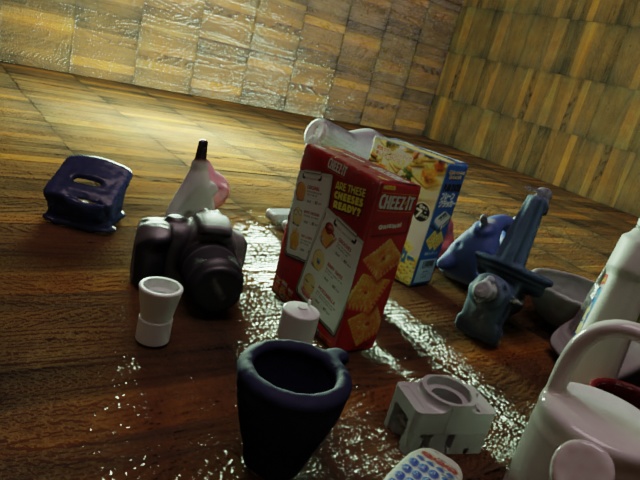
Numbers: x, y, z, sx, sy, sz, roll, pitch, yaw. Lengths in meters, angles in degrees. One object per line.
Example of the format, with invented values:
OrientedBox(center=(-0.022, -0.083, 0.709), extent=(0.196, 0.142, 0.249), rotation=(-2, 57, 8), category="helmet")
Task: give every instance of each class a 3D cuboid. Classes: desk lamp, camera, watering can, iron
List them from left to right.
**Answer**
OrientedBox(center=(-0.152, 0.023, 0.707), extent=(0.143, 0.101, 0.136), rotation=(7, 19, -24), category="camera")
OrientedBox(center=(0.025, -0.119, 1.090), extent=(0.204, 0.213, 0.117), rotation=(-2, 24, -41), category="desk lamp")
OrientedBox(center=(0.323, 0.012, 1.053), extent=(0.118, 0.141, 0.259), rotation=(27, 21, 33), category="iron")
OrientedBox(center=(0.216, 0.157, 0.445), extent=(0.100, 0.194, 0.173), rotation=(18, 18, 9), category="watering can")

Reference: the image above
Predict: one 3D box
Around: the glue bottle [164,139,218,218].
OrientedBox(center=(-0.178, -0.057, 0.809), extent=(0.078, 0.173, 0.037), rotation=(2, 22, -35), category="glue bottle")

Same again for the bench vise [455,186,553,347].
OrientedBox(center=(0.284, 0.036, 0.822), extent=(0.121, 0.220, 0.208), rotation=(18, 18, 11), category="bench vise")

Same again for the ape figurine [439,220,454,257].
OrientedBox(center=(0.227, -0.001, 1.096), extent=(0.076, 0.092, 0.077), rotation=(10, 18, -13), category="ape figurine")

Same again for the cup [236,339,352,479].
OrientedBox(center=(-0.022, 0.139, 0.470), extent=(0.091, 0.095, 0.118), rotation=(25, 21, 30), category="cup")

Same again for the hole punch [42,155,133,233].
OrientedBox(center=(-0.341, -0.070, 0.850), extent=(0.108, 0.091, 0.101), rotation=(13, 18, -5), category="hole punch")

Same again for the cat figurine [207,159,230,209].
OrientedBox(center=(-0.189, -0.080, 0.957), extent=(0.067, 0.118, 0.127), rotation=(8, 19, -21), category="cat figurine")

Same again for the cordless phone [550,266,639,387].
OrientedBox(center=(0.397, 0.105, 0.762), extent=(0.094, 0.185, 0.147), rotation=(11, 18, -11), category="cordless phone")

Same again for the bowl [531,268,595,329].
OrientedBox(center=(0.415, 0.112, 0.936), extent=(0.167, 0.075, 0.167), rotation=(14, 18, -4), category="bowl")
